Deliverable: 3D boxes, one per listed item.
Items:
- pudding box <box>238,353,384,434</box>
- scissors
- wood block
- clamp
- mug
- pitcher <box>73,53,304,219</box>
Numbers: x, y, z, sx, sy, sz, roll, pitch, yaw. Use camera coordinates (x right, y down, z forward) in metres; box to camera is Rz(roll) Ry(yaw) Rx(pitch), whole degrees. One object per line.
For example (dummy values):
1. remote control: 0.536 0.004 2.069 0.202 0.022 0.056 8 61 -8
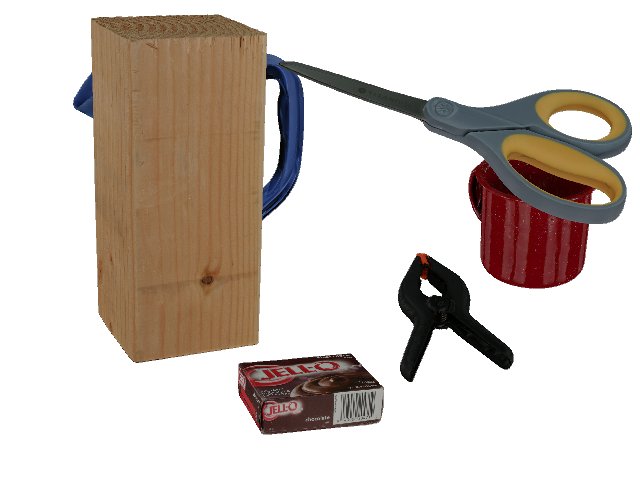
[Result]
1. pudding box: -0.010 0.135 0.956 0.113 0.039 0.090 -1 15 -17
2. scissors: 0.084 -0.076 0.590 0.202 0.016 0.096 33 56 20
3. wood block: -0.094 -0.037 0.695 0.090 0.206 0.090 -7 22 -25
4. clamp: 0.140 0.082 1.157 0.120 0.171 0.039 4 -44 -7
5. mug: 0.158 -0.021 0.835 0.093 0.081 0.117 -24 36 -31
6. pitcher: -0.103 -0.047 0.915 0.149 0.243 0.144 12 36 19
